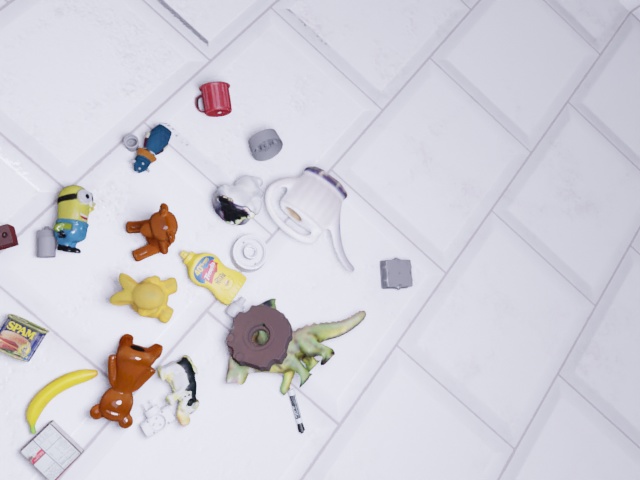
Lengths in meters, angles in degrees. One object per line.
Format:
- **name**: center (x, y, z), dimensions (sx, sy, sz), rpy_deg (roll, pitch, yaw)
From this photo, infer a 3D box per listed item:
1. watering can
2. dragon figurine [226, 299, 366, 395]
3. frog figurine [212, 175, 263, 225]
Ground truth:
- **watering can**: center (0.005, -0.077, 1.528), dimensions (0.347, 0.103, 0.227), rpy_deg (37, 71, -5)
- **dragon figurine**: center (-0.087, 0.267, 1.435), dimensions (0.244, 0.120, 0.415), rpy_deg (46, 69, 6)
- **frog figurine**: center (-0.233, -0.123, 1.490), dimensions (0.137, 0.120, 0.163), rpy_deg (17, 39, -3)
